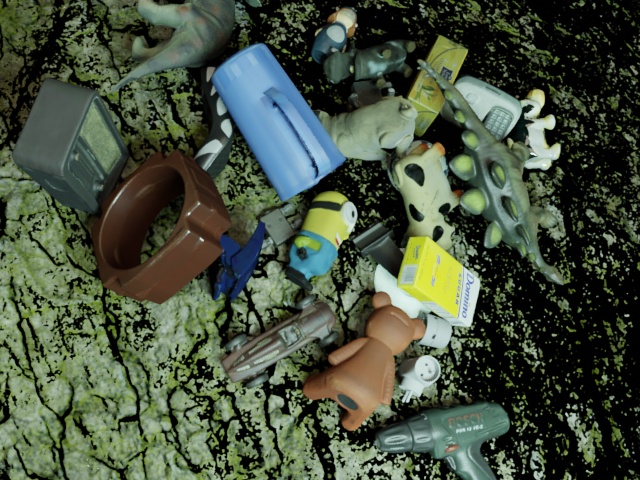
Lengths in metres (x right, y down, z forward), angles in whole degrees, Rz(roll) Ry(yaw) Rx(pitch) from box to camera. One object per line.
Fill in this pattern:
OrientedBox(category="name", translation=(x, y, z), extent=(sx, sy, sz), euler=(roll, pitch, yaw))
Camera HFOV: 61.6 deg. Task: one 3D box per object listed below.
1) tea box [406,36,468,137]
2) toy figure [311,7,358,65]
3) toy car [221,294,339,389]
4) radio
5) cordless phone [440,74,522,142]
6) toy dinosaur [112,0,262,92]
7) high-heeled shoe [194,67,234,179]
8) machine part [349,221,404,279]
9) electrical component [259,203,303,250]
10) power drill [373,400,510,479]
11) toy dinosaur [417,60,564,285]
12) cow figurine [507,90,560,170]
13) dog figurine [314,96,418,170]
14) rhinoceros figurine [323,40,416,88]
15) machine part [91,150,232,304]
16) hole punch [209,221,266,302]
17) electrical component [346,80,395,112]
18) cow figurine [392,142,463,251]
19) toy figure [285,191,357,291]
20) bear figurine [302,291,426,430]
OrientedBox(category="tea box", translation=(0.217, -0.301, 1.056), extent=(0.068, 0.098, 0.169), euler=(27, 71, -1))
OrientedBox(category="toy figure", translation=(0.036, -0.417, 1.078), extent=(0.064, 0.058, 0.154), euler=(46, 62, -37))
OrientedBox(category="toy car", translation=(-0.063, 0.165, 0.881), extent=(0.202, 0.053, 0.089), euler=(-26, 83, -19))
OrientedBox(category="radio", translation=(-0.366, -0.128, 0.813), extent=(0.073, 0.229, 0.131), euler=(17, 74, -2))
OrientedBox(category="cordless phone", translation=(0.296, -0.216, 1.065), extent=(0.147, 0.089, 0.184), euler=(26, 89, -3))
OrientedBox(category="toy dinosaur", translation=(-0.221, -0.401, 0.981), extent=(0.192, 0.131, 0.405), euler=(15, 72, -5))
OrientedBox(category="high-heeled shoe", translation=(-0.210, -0.203, 0.949), extent=(0.145, 0.086, 0.249), euler=(32, 66, 3))
OrientedBox(category="machine part", translation=(0.121, 0.027, 0.955), extent=(0.084, 0.039, 0.139), euler=(-26, 61, -22))
OrientedBox(category="electrical component", translation=(-0.078, -0.023, 0.950), extent=(0.094, 0.021, 0.063), euler=(-33, 82, -18))
OrientedBox(category="power drill", translation=(0.218, 0.372, 0.867), extent=(0.232, 0.086, 0.207), euler=(-15, 69, -18))
OrientedBox(category="toy dinosaur", translation=(0.306, -0.112, 0.943), extent=(0.471, 0.105, 0.198), euler=(58, 35, -4))
OrientedBox(category="cow figurine", translation=(0.421, -0.228, 1.095), extent=(0.098, 0.068, 0.167), euler=(-2, 73, -6))
OrientedBox(category="dog figurine", translation=(0.058, -0.205, 0.960), extent=(0.190, 0.172, 0.121), euler=(6, 62, -18))
OrientedBox(category="rhinoceros figurine", translation=(0.096, -0.349, 1.043), extent=(0.190, 0.073, 0.112), euler=(-23, 45, -27))
OrientedBox(category="machine part", translation=(-0.243, -0.020, 0.818), extent=(0.201, 0.087, 0.201), euler=(-39, 51, 9))
OrientedBox(category="hole punch", translation=(-0.135, 0.033, 0.867), extent=(0.092, 0.142, 0.116), euler=(2, 64, -18))
OrientedBox(category="electrical component", translation=(0.101, -0.279, 1.053), extent=(0.102, 0.045, 0.078), euler=(-6, 76, -14))
OrientedBox(category="cow figurine", translation=(0.186, -0.061, 0.953), extent=(0.127, 0.086, 0.194), euler=(-31, 112, -9))
OrientedBox(category="toy figure", translation=(-0.002, -0.004, 0.930), extent=(0.089, 0.082, 0.180), euler=(33, 72, 0))
OrientedBox(category="bear figurine", translation=(0.078, 0.191, 0.883), extent=(0.120, 0.132, 0.196), euler=(37, 52, -1))
